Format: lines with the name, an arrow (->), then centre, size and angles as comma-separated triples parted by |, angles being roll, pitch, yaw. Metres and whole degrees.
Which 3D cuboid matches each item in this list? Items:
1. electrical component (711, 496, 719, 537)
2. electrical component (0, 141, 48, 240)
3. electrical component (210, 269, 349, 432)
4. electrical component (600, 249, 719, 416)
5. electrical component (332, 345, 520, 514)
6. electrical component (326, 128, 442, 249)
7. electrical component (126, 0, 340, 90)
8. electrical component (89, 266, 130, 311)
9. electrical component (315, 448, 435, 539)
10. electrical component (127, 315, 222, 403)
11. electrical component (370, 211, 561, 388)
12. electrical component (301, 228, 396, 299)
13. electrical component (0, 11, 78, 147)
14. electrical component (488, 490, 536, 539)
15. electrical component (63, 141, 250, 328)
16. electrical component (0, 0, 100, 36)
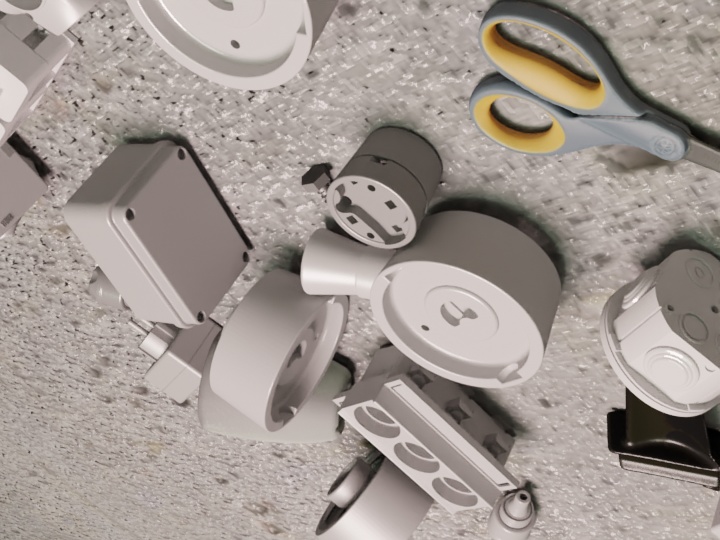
electrical component -> 0.279, 0.153, 0.670 | 0.076, 0.047, 0.083 | 33, 145, -3
electrical component -> -0.289, -0.061, 0.780 | 0.048, 0.099, 0.099 | 2, 137, 53
electrical component -> -0.061, 0.050, 0.745 | 0.060, 0.108, 0.108 | 27, 145, 16
electrical component -> 0.174, 0.033, 0.573 | 0.080, 0.080, 0.051 | 33, 140, -3
electrical component -> 0.052, 0.112, 0.772 | 0.121, 0.063, 0.079 | 44, 143, -18
electrical component -> 0.016, -0.048, 0.616 | 0.055, 0.047, 0.055 | 20, 144, 15
electrical component -> -0.059, -0.150, 0.532 | 0.108, 0.060, 0.108 | 20, 144, 15
electrical component -> -0.181, 0.016, 0.850 | 0.061, 0.035, 0.035 | 16, 143, 15
electrical component -> 0.009, 0.183, 0.858 | 0.060, 0.108, 0.108 | 40, 144, -3
electrical component -> -0.155, 0.060, 0.873 | 0.077, 0.047, 0.066 | 37, 144, -9
electrical component -> 0.067, 0.013, 0.641 | 0.108, 0.060, 0.108 | 20, 144, 15
electrical component -> 0.000, 0.000, 0.693 | 0.065, 0.044, 0.044 | 11, 141, 18
electrical component -> -0.287, -0.165, 0.682 | 0.186, 0.060, 0.105 | 40, 144, -13
electrical component -> 0.122, 0.192, 0.845 | 0.035, 0.035, 0.061 | 23, 142, 11
electrical component -> -0.134, -0.024, 0.729 | 0.057, 0.078, 0.113 | 4, 137, 37
electrical component -> -0.195, -0.172, 0.620 | 0.079, 0.044, 0.077 | -17, 124, 47
